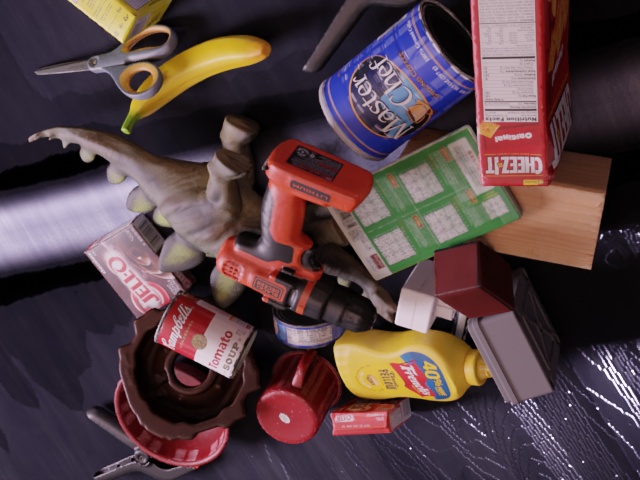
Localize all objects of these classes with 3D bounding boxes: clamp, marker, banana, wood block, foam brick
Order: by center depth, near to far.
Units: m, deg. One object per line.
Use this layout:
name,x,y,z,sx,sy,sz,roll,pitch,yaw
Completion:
clamp,0.039,-0.274,1.047,0.210,0.036,0.164,-21,107,24
foam brick,0.157,0.041,1.084,0.051,0.053,0.078,-16,150,32
wood block,0.187,-0.046,1.103,0.206,0.090,0.091,11,121,14
banana,-0.135,-0.181,1.164,0.198,0.069,0.037,-27,145,23
marker,0.162,0.102,1.231,0.020,0.020,0.121,15,120,12
clamp,-0.244,0.299,1.469,0.171,0.039,0.120,15,122,12

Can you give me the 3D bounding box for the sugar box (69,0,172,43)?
sugar box,-0.249,-0.289,1.130,0.176,0.093,0.048,37,122,-1

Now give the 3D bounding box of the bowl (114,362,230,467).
bowl,-0.184,0.216,1.393,0.162,0.055,0.162,8,119,15

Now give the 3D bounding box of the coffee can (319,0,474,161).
coffee can,0.083,-0.159,1.072,0.141,0.102,0.103,-36,101,31

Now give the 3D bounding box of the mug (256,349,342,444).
mug,-0.025,0.186,1.306,0.093,0.081,0.117,22,122,8

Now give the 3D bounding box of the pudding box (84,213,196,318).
pudding box,-0.221,0.033,1.320,0.090,0.039,0.113,-28,105,30

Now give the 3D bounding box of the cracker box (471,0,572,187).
cracker box,0.192,-0.177,0.988,0.072,0.164,0.214,2,117,21

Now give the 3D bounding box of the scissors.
scissors,-0.244,-0.183,1.199,0.202,0.096,0.016,-17,153,25

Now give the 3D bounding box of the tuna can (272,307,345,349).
tuna can,-0.012,0.091,1.249,0.086,0.086,0.034,5,120,17

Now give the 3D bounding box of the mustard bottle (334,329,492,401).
mustard bottle,0.116,0.144,1.227,0.192,0.058,0.096,-3,128,32

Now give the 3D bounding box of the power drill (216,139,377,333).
power drill,-0.007,0.001,1.097,0.184,0.057,0.188,23,129,5

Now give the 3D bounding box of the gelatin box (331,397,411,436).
gelatin box,0.062,0.209,1.282,0.073,0.089,0.030,-6,92,22

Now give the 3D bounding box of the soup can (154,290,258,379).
soup can,-0.132,0.111,1.244,0.102,0.068,0.069,26,122,3
